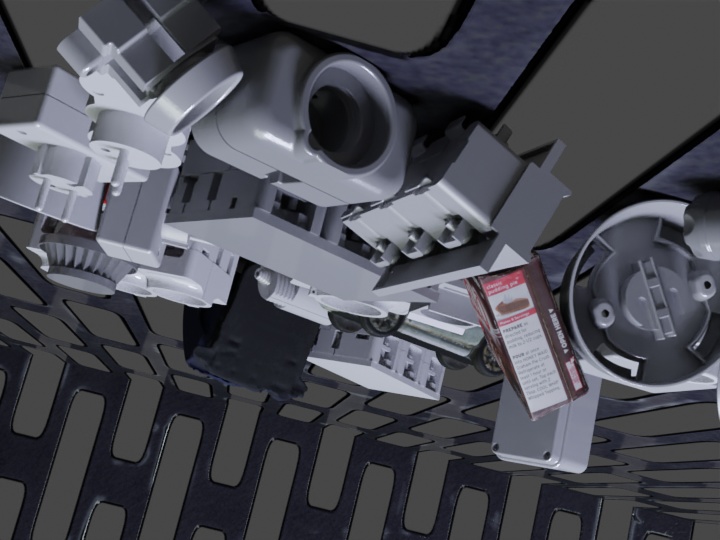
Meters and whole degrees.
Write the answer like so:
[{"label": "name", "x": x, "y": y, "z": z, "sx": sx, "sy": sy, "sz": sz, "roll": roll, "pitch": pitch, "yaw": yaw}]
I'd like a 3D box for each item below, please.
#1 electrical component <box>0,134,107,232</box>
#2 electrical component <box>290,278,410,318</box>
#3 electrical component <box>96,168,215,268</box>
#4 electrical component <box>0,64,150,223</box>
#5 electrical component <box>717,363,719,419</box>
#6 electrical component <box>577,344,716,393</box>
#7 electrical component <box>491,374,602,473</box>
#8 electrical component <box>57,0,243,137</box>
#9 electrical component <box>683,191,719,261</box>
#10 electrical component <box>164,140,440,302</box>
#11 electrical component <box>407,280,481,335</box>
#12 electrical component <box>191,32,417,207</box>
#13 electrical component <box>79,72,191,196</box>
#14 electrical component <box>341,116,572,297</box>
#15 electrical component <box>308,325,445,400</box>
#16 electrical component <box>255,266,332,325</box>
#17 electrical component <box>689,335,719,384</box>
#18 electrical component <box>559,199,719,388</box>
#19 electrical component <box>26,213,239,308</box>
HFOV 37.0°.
[{"label": "electrical component", "x": -0.218, "y": -0.062, "z": 0.722, "sx": 0.099, "sy": 0.064, "sz": 0.099, "roll": 13, "pitch": 167, "yaw": 3}, {"label": "electrical component", "x": 0.000, "y": 0.000, "z": 0.779, "sx": 0.089, "sy": 0.055, "sz": 0.050, "roll": 16, "pitch": 167, "yaw": -10}, {"label": "electrical component", "x": -0.132, "y": -0.036, "z": 0.739, "sx": 0.077, "sy": 0.065, "sz": 0.047, "roll": 14, "pitch": 167, "yaw": -1}, {"label": "electrical component", "x": -0.169, "y": -0.066, "z": 0.628, "sx": 0.047, "sy": 0.075, "sz": 0.083, "roll": 3, "pitch": 163, "yaw": 40}, {"label": "electrical component", "x": 0.255, "y": 0.053, "z": 0.641, "sx": 0.064, "sy": 0.099, "sz": 0.099, "roll": -1, "pitch": 161, "yaw": 31}, {"label": "electrical component", "x": 0.212, "y": 0.057, "z": 0.813, "sx": 0.100, "sy": 0.048, "sz": 0.100, "roll": 17, "pitch": 167, "yaw": -13}, {"label": "electrical component", "x": 0.178, "y": 0.131, "z": 1.024, "sx": 0.078, "sy": 0.113, "sz": 0.057, "roll": 1, "pitch": 165, "yaw": 45}, {"label": "electrical component", "x": -0.082, "y": -0.090, "z": 0.451, "sx": 0.055, "sy": 0.066, "sz": 0.048, "roll": 49, "pitch": 162, "yaw": -4}, {"label": "electrical component", "x": 0.193, "y": -0.022, "z": 0.527, "sx": 0.061, "sy": 0.035, "sz": 0.035, "roll": -1, "pitch": 161, "yaw": 44}, {"label": "electrical component", "x": -0.027, "y": -0.033, "z": 0.652, "sx": 0.150, "sy": 0.061, "sz": 0.089, "roll": 25, "pitch": 163, "yaw": -39}, {"label": "electrical component", "x": 0.064, "y": 0.006, "z": 0.716, "sx": 0.042, "sy": 0.063, "sz": 0.081, "roll": 17, "pitch": 167, "yaw": -13}, {"label": "electrical component", "x": -0.022, "y": -0.069, "z": 0.508, "sx": 0.095, "sy": 0.053, "sz": 0.059, "roll": 24, "pitch": 164, "yaw": -36}, {"label": "electrical component", "x": -0.113, "y": -0.074, "z": 0.541, "sx": 0.052, "sy": 0.073, "sz": 0.138, "roll": 16, "pitch": 167, "yaw": -9}, {"label": "electrical component", "x": 0.043, "y": -0.032, "z": 0.560, "sx": 0.063, "sy": 0.078, "sz": 0.121, "roll": 39, "pitch": 160, "yaw": -15}, {"label": "electrical component", "x": 0.017, "y": 0.080, "z": 1.091, "sx": 0.089, "sy": 0.061, "sz": 0.150, "roll": 6, "pitch": 165, "yaw": 32}, {"label": "electrical component", "x": -0.056, "y": 0.016, "z": 0.932, "sx": 0.081, "sy": 0.043, "sz": 0.043, "roll": 23, "pitch": 165, "yaw": -34}, {"label": "electrical component", "x": 0.221, "y": 0.041, "z": 0.710, "sx": 0.108, "sy": 0.060, "sz": 0.108, "roll": 13, "pitch": 167, "yaw": 3}, {"label": "electrical component", "x": 0.159, "y": 0.015, "z": 0.591, "sx": 0.099, "sy": 0.099, "sz": 0.064, "roll": 14, "pitch": 174, "yaw": 0}, {"label": "electrical component", "x": -0.188, "y": -0.015, "z": 0.900, "sx": 0.150, "sy": 0.061, "sz": 0.089, "roll": 10, "pitch": 167, "yaw": 16}]
